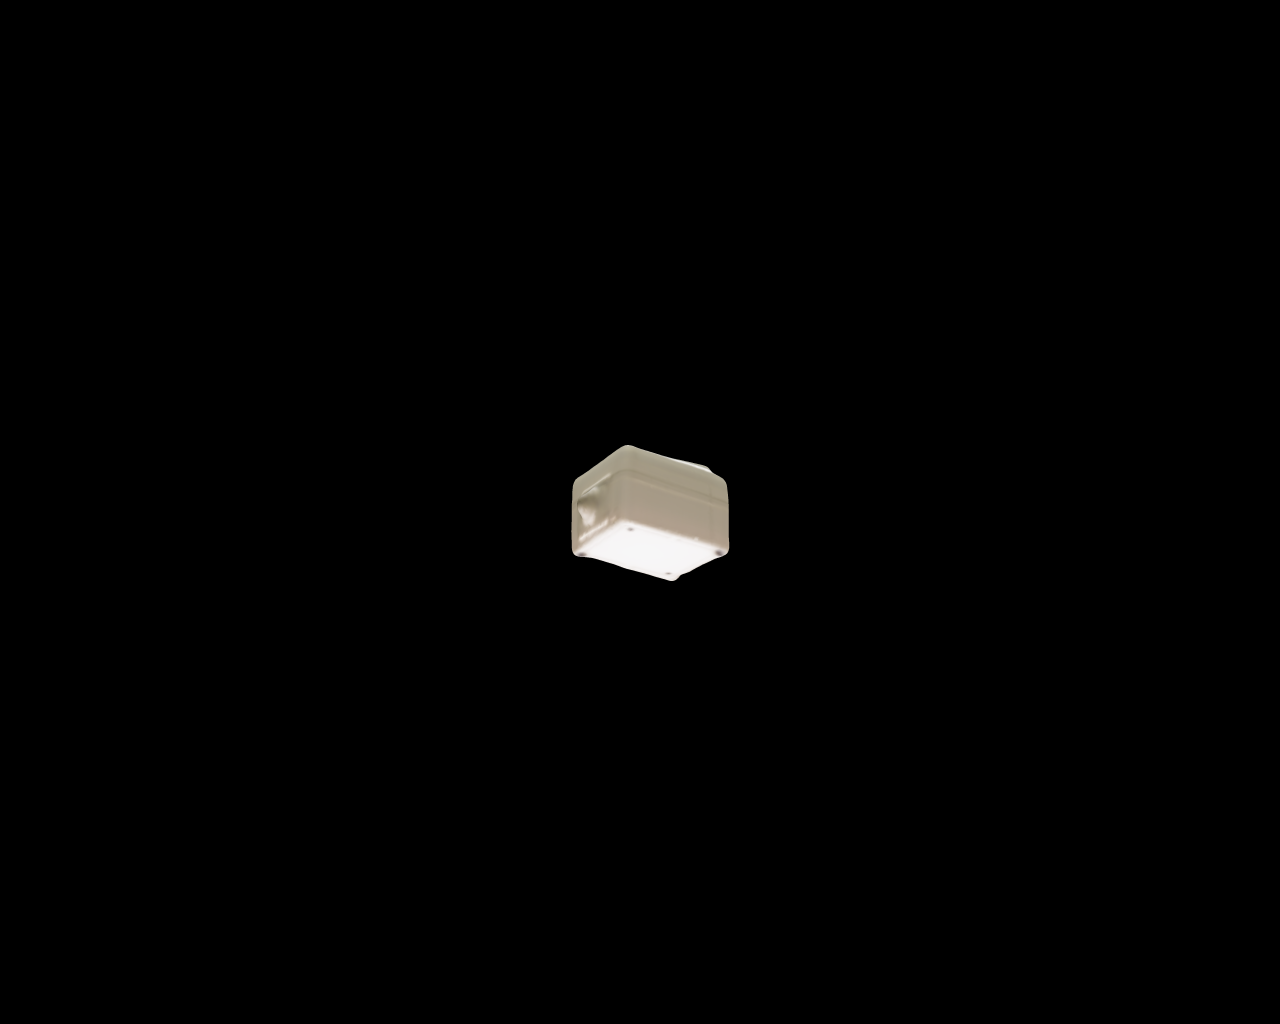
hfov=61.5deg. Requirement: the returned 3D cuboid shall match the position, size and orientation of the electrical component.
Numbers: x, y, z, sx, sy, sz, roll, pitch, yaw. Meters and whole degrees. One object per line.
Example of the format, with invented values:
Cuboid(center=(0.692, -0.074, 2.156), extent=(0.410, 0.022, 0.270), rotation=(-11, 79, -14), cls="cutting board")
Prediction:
Cuboid(center=(0.001, -0.003, 0.650), extent=(0.096, 0.061, 0.061), rotation=(18, -32, -31), cls="electrical component")
